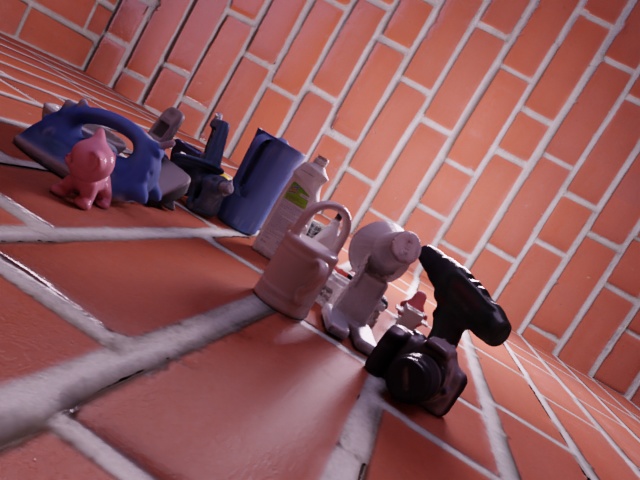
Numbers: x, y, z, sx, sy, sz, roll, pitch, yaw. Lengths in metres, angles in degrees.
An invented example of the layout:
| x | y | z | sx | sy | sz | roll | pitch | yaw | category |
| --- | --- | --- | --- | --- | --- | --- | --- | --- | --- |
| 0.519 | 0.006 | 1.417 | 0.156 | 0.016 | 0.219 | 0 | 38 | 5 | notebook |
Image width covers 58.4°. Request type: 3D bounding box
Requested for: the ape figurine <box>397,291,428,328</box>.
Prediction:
| x | y | z | sx | sy | sz | roll | pitch | yaw | category |
| --- | --- | --- | --- | --- | --- | --- | --- | --- | --- |
| 0.238 | 0.170 | 1.434 | 0.077 | 0.092 | 0.076 | 34 | 7 | 31 | ape figurine |

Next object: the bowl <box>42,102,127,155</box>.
| x | y | z | sx | sy | sz | roll | pitch | yaw | category |
| --- | --- | --- | --- | --- | --- | --- | --- | --- | --- |
| -0.470 | -0.196 | 1.119 | 0.167 | 0.074 | 0.167 | 30 | 6 | -3 | bowl |

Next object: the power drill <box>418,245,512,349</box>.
| x | y | z | sx | sy | sz | roll | pitch | yaw | category |
| --- | --- | --- | --- | --- | --- | --- | --- | --- | --- |
| 0.208 | 0.140 | 0.998 | 0.076 | 0.208 | 0.228 | 24 | 9 | -46 | power drill |

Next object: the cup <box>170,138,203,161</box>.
| x | y | z | sx | sy | sz | roll | pitch | yaw | category |
| --- | --- | --- | --- | --- | --- | --- | --- | --- | --- |
| -0.381 | -0.222 | 1.633 | 0.117 | 0.095 | 0.092 | 32 | 7 | 18 | cup |

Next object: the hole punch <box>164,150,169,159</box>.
| x | y | z | sx | sy | sz | roll | pitch | yaw | category |
| --- | --- | --- | --- | --- | --- | --- | --- | --- | --- |
| -0.371 | -0.168 | 1.277 | 0.101 | 0.091 | 0.109 | 33 | 7 | 21 | hole punch |

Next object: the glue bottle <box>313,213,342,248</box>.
| x | y | z | sx | sy | sz | roll | pitch | yaw | category |
| --- | --- | --- | --- | --- | --- | --- | --- | --- | --- |
| 0.012 | 0.005 | 1.315 | 0.078 | 0.173 | 0.037 | 28 | 7 | -21 | glue bottle |

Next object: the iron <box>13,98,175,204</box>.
| x | y | z | sx | sy | sz | roll | pitch | yaw | category |
| --- | --- | --- | --- | --- | --- | --- | --- | --- | --- |
| -0.380 | -0.164 | 0.979 | 0.258 | 0.141 | 0.118 | 30 | 6 | -4 | iron |

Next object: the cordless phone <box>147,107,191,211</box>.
| x | y | z | sx | sy | sz | roll | pitch | yaw | category |
| --- | --- | --- | --- | --- | --- | --- | --- | --- | --- |
| -0.306 | -0.165 | 1.127 | 0.147 | 0.185 | 0.094 | 33 | 7 | 25 | cordless phone |

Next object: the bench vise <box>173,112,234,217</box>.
| x | y | z | sx | sy | sz | roll | pitch | yaw | category |
| --- | --- | --- | --- | --- | --- | --- | --- | --- | --- |
| -0.245 | -0.174 | 1.318 | 0.207 | 0.219 | 0.122 | 33 | 7 | 22 | bench vise |

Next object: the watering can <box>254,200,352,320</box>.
| x | y | z | sx | sy | sz | roll | pitch | yaw | category |
| --- | --- | --- | --- | --- | --- | --- | --- | --- | --- |
| -0.024 | 0.020 | 0.943 | 0.101 | 0.194 | 0.172 | 23 | 10 | -48 | watering can |

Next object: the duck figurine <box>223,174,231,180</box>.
| x | y | z | sx | sy | sz | roll | pitch | yaw | category |
| --- | --- | --- | --- | --- | --- | --- | --- | --- | --- |
| -0.264 | -0.132 | 1.509 | 0.077 | 0.086 | 0.105 | 33 | 7 | 25 | duck figurine |

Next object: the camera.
| x | y | z | sx | sy | sz | roll | pitch | yaw | category |
| --- | --- | --- | --- | --- | --- | --- | --- | --- | --- |
| 0.138 | 0.183 | 0.840 | 0.142 | 0.101 | 0.137 | 34 | 7 | 27 | camera |

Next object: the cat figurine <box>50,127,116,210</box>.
| x | y | z | sx | sy | sz | roll | pitch | yaw | category |
| --- | --- | --- | --- | --- | --- | --- | --- | --- | --- |
| -0.337 | -0.109 | 0.856 | 0.067 | 0.117 | 0.128 | 30 | 6 | -3 | cat figurine |

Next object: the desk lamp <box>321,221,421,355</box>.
| x | y | z | sx | sy | sz | roll | pitch | yaw | category |
| --- | --- | --- | --- | --- | --- | --- | --- | --- | --- |
| 0.099 | 0.070 | 1.024 | 0.118 | 0.213 | 0.203 | 29 | 6 | -9 | desk lamp |
